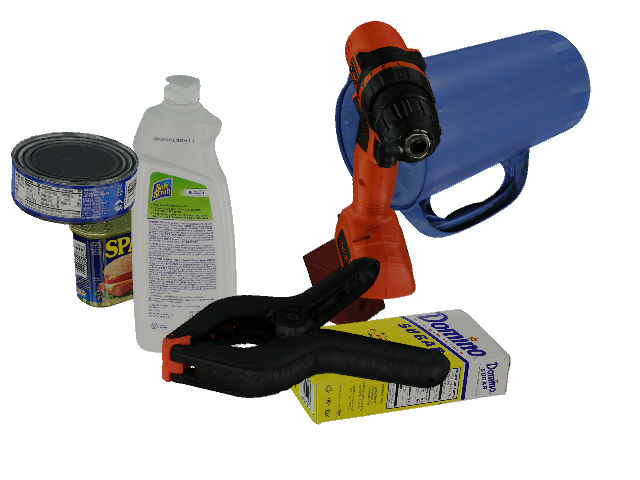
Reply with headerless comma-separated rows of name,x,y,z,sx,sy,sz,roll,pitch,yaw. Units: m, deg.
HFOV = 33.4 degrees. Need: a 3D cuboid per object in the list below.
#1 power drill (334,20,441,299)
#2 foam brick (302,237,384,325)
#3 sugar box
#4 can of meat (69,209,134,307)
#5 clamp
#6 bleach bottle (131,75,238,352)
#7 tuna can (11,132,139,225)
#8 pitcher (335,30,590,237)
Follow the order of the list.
power drill,0.050,-0.052,0.804,0.057,0.188,0.184,0,32,-6
foam brick,0.025,0.043,1.110,0.052,0.078,0.051,-32,31,-26
sugar box,0.062,0.104,0.908,0.176,0.048,0.093,-8,27,-19
can of meat,-0.216,0.017,1.149,0.058,0.084,0.101,18,25,41
clamp,-0.016,0.053,0.667,0.171,0.039,0.120,-1,28,-14
bleach bottle,-0.118,-0.022,0.960,0.102,0.251,0.068,0,23,-10
tuna can,-0.170,-0.043,0.738,0.086,0.034,0.086,7,26,-4
pitcher,0.148,-0.117,1.039,0.242,0.149,0.145,-22,44,-30
